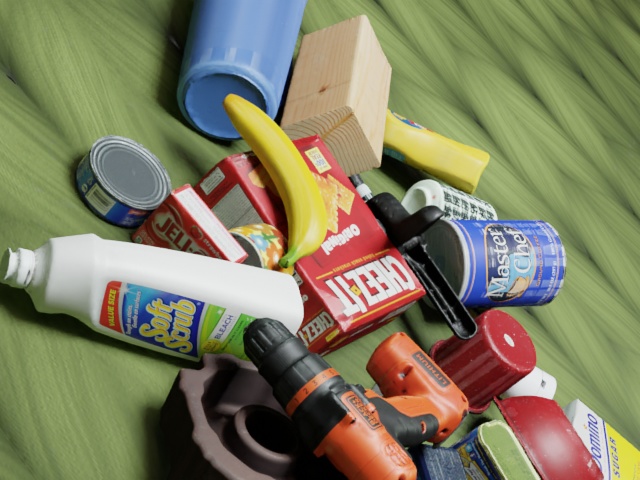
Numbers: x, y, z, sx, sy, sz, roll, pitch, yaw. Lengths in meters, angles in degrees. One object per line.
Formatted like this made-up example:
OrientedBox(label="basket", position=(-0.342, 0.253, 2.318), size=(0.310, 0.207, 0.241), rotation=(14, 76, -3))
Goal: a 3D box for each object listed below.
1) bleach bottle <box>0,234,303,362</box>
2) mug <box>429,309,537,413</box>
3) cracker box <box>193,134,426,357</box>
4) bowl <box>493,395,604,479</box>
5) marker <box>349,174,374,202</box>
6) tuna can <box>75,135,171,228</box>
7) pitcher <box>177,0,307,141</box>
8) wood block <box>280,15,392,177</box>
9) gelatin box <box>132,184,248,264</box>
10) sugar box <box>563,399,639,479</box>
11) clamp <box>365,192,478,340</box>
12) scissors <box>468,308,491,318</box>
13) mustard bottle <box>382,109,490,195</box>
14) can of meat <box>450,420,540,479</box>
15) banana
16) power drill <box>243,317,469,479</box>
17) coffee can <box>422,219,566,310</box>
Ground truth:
OrientedBox(label="bleach bottle", position=(-0.144, 0.052, 0.894), size=(0.250, 0.103, 0.068), rotation=(14, 39, -29))
OrientedBox(label="mug", position=(0.182, 0.122, 1.170), size=(0.093, 0.082, 0.117), rotation=(37, 36, -14))
OrientedBox(label="cracker box", position=(-0.007, 0.001, 1.097), size=(0.163, 0.072, 0.214), rotation=(-19, 71, -53))
OrientedBox(label="bowl", position=(0.244, 0.218, 1.099), size=(0.162, 0.055, 0.162), rotation=(57, 5, -8))
OrientedBox(label="marker", position=(0.064, -0.036, 1.257), size=(0.020, 0.020, 0.121), rotation=(-16, 68, -52))
OrientedBox(label="tuna can", position=(-0.184, -0.054, 0.996), size=(0.086, 0.034, 0.086), rotation=(28, 39, -25))
OrientedBox(label="pitcher", position=(-0.083, -0.218, 1.201), size=(0.149, 0.145, 0.242), rotation=(21, 44, -14))
OrientedBox(label="wood block", position=(0.022, -0.167, 1.257), size=(0.090, 0.091, 0.206), rotation=(60, 25, -33))
OrientedBox(label="gelatin box", position=(-0.120, 0.006, 0.970), size=(0.089, 0.073, 0.030), rotation=(49, 35, 3))
OrientedBox(label="sugar box", position=(0.340, 0.272, 1.221), size=(0.176, 0.048, 0.093), rotation=(42, 35, -9))
OrientedBox(label="clamp", position=(0.094, -0.004, 1.148), size=(0.210, 0.036, 0.164), rotation=(47, -21, 50))
OrientedBox(label="scissors", position=(0.216, 0.113, 1.273), size=(0.201, 0.016, 0.096), rotation=(40, 35, -11))
OrientedBox(label="mustard bottle", position=(0.114, -0.120, 1.329), size=(0.191, 0.058, 0.096), rotation=(26, 6, 6))
OrientedBox(label="can of meat", position=(0.160, 0.236, 1.029), size=(0.057, 0.084, 0.102), rotation=(-6, 59, -48))
OrientedBox(label="banana", position=(-0.036, -0.060, 1.027), size=(0.069, 0.037, 0.198), rotation=(10, 49, -48))
OrientedBox(label="power drill", position=(0.036, 0.129, 0.904), size=(0.184, 0.057, 0.187), rotation=(48, 26, 18))
OrientedBox(label="coffee can", position=(0.193, 0.027, 1.215), size=(0.140, 0.103, 0.103), rotation=(0, 54, -27))
